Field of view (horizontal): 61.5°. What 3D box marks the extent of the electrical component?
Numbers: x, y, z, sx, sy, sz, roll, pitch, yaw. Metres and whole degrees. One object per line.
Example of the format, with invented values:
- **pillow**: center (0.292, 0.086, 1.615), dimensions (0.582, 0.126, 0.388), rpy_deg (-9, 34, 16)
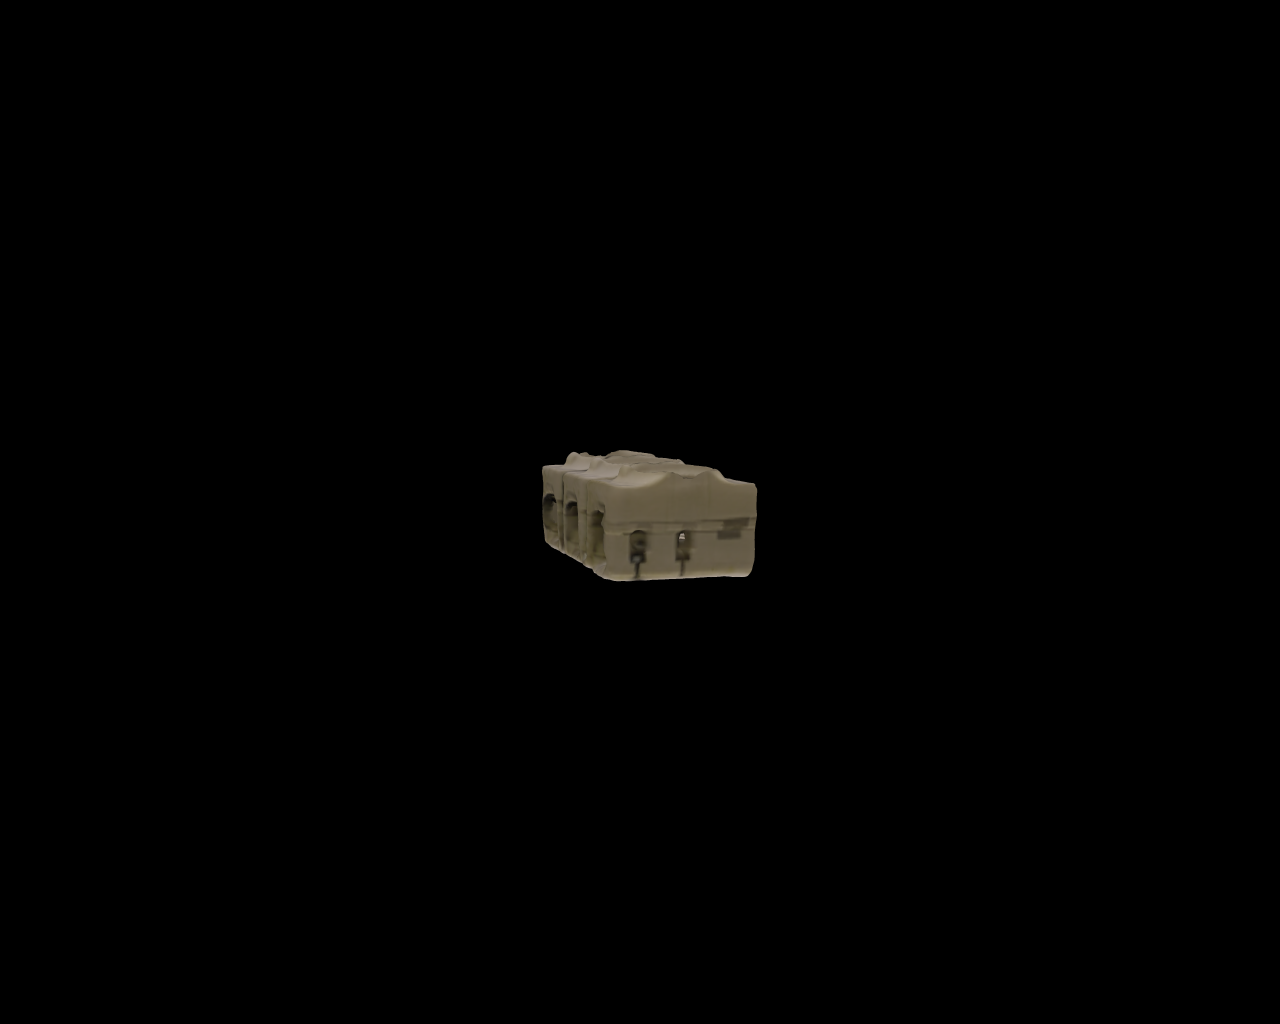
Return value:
- **electrical component**: center (0.001, -0.003, 0.650), dimensions (0.089, 0.061, 0.150), rpy_deg (-3, 8, -19)
